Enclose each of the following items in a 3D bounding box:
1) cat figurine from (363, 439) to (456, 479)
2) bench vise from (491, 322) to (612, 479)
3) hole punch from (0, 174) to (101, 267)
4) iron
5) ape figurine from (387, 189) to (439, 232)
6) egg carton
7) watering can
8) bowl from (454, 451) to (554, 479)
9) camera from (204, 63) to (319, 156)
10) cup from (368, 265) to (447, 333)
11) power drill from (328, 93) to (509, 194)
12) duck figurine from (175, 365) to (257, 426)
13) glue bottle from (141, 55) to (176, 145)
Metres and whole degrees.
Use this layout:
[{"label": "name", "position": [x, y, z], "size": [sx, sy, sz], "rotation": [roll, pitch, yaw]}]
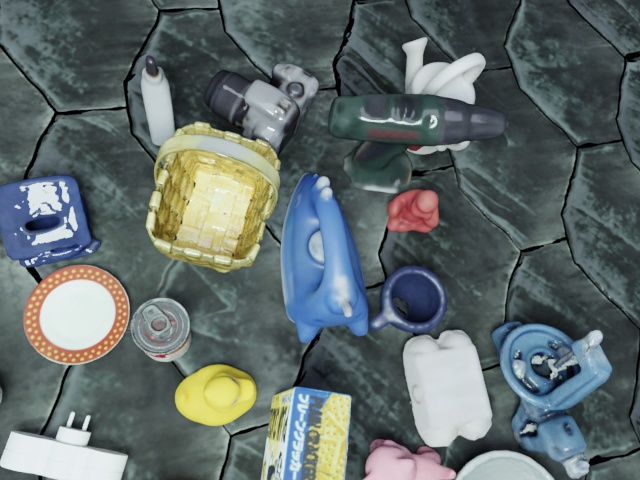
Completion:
[{"label": "cat figurine", "position": [0.108, 0.291, 0.725], "size": [0.128, 0.117, 0.067], "rotation": [9, 71, -8]}, {"label": "bench vise", "position": [0.323, 0.194, 0.744], "size": [0.122, 0.219, 0.207], "rotation": [-29, 80, -18]}, {"label": "hole punch", "position": [-0.354, -0.024, 0.744], "size": [0.109, 0.091, 0.101], "rotation": [-14, 76, -15]}, {"label": "iron", "position": [0.007, 0.003, 0.782], "size": [0.119, 0.141, 0.258], "rotation": [-6, 74, -13]}, {"label": "ape figurine", "position": [0.146, -0.048, 0.852], "size": [0.078, 0.092, 0.076], "rotation": [38, 70, 2]}, {"label": "egg carton", "position": [0.173, 0.203, 0.791], "size": [0.107, 0.069, 0.150], "rotation": [-8, 75, -13]}, {"label": "watering can", "position": [0.174, -0.220, 0.856], "size": [0.173, 0.194, 0.101], "rotation": [41, 70, 3]}, {"label": "bowl", "position": [0.231, 0.362, 0.751], "size": [0.167, 0.074, 0.167], "rotation": [3, 72, -10]}, {"label": "camera", "position": [-0.090, -0.211, 0.850], "size": [0.137, 0.100, 0.143], "rotation": [31, 70, -1]}, {"label": "cup", "position": [0.109, 0.097, 0.798], "size": [0.118, 0.095, 0.091], "rotation": [-31, 81, -18]}, {"label": "power drill", "position": [0.117, -0.140, 0.813], "size": [0.230, 0.208, 0.075], "rotation": [6, 72, -9]}, {"label": "duck figurine", "position": [-0.130, 0.195, 0.724], "size": [0.105, 0.086, 0.077], "rotation": [-3, 74, -12]}, {"label": "glue bottle", "position": [-0.223, -0.198, 0.781], "size": [0.037, 0.173, 0.078], "rotation": [-11, 75, -14]}]
